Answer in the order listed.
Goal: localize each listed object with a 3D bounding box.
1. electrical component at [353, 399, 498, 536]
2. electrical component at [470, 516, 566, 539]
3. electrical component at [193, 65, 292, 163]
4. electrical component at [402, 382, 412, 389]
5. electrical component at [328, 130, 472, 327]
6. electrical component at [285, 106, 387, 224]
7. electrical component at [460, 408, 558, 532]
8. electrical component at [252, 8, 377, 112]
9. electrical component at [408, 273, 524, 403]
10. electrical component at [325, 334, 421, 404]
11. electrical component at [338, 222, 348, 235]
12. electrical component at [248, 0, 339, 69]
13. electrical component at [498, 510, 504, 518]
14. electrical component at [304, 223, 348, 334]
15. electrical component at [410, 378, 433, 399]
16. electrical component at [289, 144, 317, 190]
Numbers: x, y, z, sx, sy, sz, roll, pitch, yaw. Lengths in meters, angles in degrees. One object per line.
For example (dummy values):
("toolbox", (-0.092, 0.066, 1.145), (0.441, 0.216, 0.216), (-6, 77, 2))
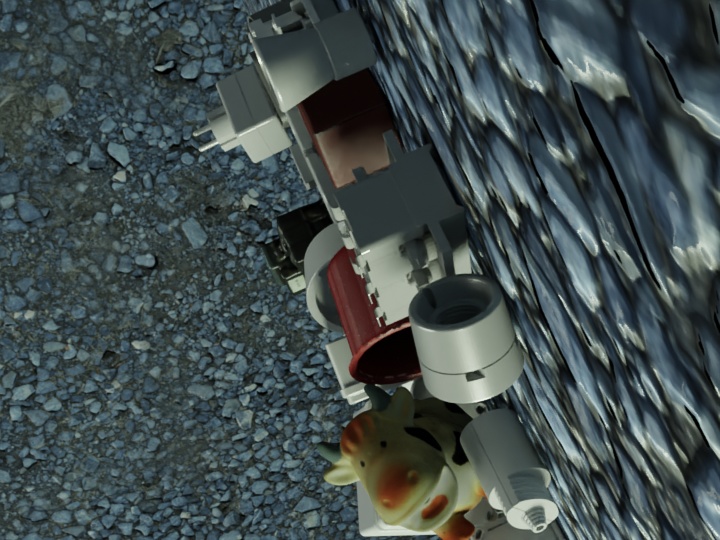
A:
("electrical component", (0.054, 0.166, 0.905), (0.056, 0.109, 0.108), (132, 138, -63))
("electrical component", (0.129, 0.229, 0.781), (0.061, 0.062, 0.096), (68, 178, -48))
("electrical component", (-0.110, -0.129, 0.946), (0.047, 0.077, 0.065), (59, -173, -59))
("electrical component", (0.067, 0.104, 1.112), (0.066, 0.055, 0.048), (69, 176, -63))
("electrical component", (0.026, -0.014, 0.623), (0.121, 0.063, 0.078), (70, 176, -66))
("electrical component", (-0.012, -0.091, 0.810), (0.053, 0.059, 0.095), (72, 174, -78))
("electrical component", (0.100, 0.135, 0.701), (0.043, 0.043, 0.081), (68, 178, -47))
("electrical component", (-0.024, -0.123, 0.617), (0.044, 0.065, 0.044), (156, 90, -87))
("electrical component", (0.055, 0.034, 0.568), (0.055, 0.055, 0.047), (-117, 7, -59))
("electrical component", (0.030, 0.070, 0.929), (0.108, 0.109, 0.056), (84, 165, -85))
("electrical component", (0.001, -0.063, 0.910), (0.055, 0.055, 0.047), (73, 177, -77))
("electrical component", (-0.042, -0.159, 0.754), (0.081, 0.064, 0.042), (69, 178, -66))
("electrical component", (0.121, 0.192, 0.935), (0.040, 0.040, 0.046), (68, -178, -52))
("electrical component", (0.000, 0.000, 0.983), (0.060, 0.108, 0.108), (-106, -4, -48))
("electrical component", (0.078, 0.122, 1.004), (0.057, 0.058, 0.078), (64, -178, -60))
("electrical component", (-0.036, -0.118, 1.130), (0.081, 0.064, 0.042), (84, 161, -86))
